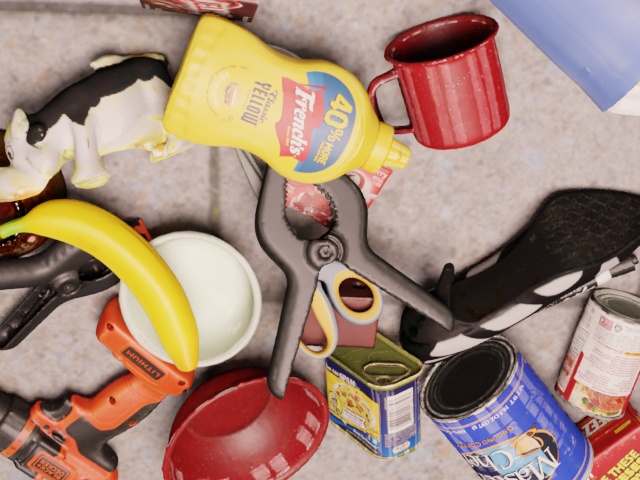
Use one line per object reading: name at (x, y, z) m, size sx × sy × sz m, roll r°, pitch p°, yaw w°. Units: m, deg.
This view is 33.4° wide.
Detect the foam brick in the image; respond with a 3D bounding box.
foam brick at (0.011, 0.062, 0.954) m, size 0.078 × 0.053 × 0.051 m, roll 2°, pitch 113°, yaw -6°

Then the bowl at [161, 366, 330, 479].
bowl at (-0.075, 0.168, 0.975) m, size 0.162 × 0.055 × 0.162 m, roll -16°, pitch 132°, yaw -18°

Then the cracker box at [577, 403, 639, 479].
cracker box at (0.300, 0.279, 1.056) m, size 0.164 × 0.072 × 0.213 m, roll -40°, pitch 109°, yaw 12°

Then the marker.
marker at (0.234, 0.042, 0.977) m, size 0.121 × 0.020 × 0.020 m, roll -25°, pitch 113°, yaw 7°

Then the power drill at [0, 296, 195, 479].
power drill at (-0.221, 0.139, 0.972) m, size 0.184 × 0.057 × 0.188 m, roll 39°, pitch 109°, yaw -22°

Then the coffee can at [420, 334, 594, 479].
coffee can at (0.172, 0.170, 0.979) m, size 0.103 × 0.103 × 0.140 m, roll -35°, pitch 114°, yaw 11°

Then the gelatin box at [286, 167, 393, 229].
gelatin box at (0.005, -0.053, 0.915) m, size 0.089 × 0.030 × 0.073 m, roll 28°, pitch 109°, yaw -15°

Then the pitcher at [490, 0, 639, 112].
pitcher at (0.169, -0.222, 0.764) m, size 0.243 × 0.144 × 0.149 m, roll 42°, pitch 111°, yaw 2°

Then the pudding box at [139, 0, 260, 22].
pudding box at (-0.091, -0.193, 0.803) m, size 0.090 × 0.113 × 0.039 m, roll 7°, pitch 96°, yaw -6°

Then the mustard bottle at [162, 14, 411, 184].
mustard bottle at (-0.019, -0.097, 0.827) m, size 0.191 × 0.058 × 0.096 m, roll 20°, pitch 101°, yaw -11°

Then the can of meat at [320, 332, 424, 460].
can of meat at (0.047, 0.138, 0.963) m, size 0.057 × 0.102 × 0.084 m, roll -20°, pitch 120°, yaw -29°

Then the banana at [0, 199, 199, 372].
banana at (-0.163, 0.026, 0.873) m, size 0.197 × 0.037 × 0.070 m, roll 39°, pitch 105°, yaw -8°

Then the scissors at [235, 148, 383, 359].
scissors at (-0.006, 0.001, 0.904) m, size 0.096 × 0.016 × 0.202 m, roll -13°, pitch 98°, yaw -5°

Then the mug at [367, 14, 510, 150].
mug at (0.095, -0.121, 0.859) m, size 0.117 × 0.093 × 0.081 m, roll -21°, pitch 119°, yaw -3°

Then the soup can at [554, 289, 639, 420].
soup can at (0.264, 0.104, 0.979) m, size 0.068 × 0.068 × 0.102 m, roll 12°, pitch 111°, yaw -9°

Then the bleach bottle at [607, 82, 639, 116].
bleach bottle at (0.289, -0.225, 0.843) m, size 0.102 × 0.068 × 0.251 m, roll 4°, pitch 111°, yaw -4°

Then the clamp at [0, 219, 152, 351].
clamp at (-0.225, 0.036, 0.921) m, size 0.171 × 0.039 × 0.120 m, roll -19°, pitch 152°, yaw -14°

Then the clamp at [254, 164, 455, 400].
clamp at (-0.004, 0.018, 0.877) m, size 0.164 × 0.036 × 0.210 m, roll -28°, pitch 94°, yaw -6°
